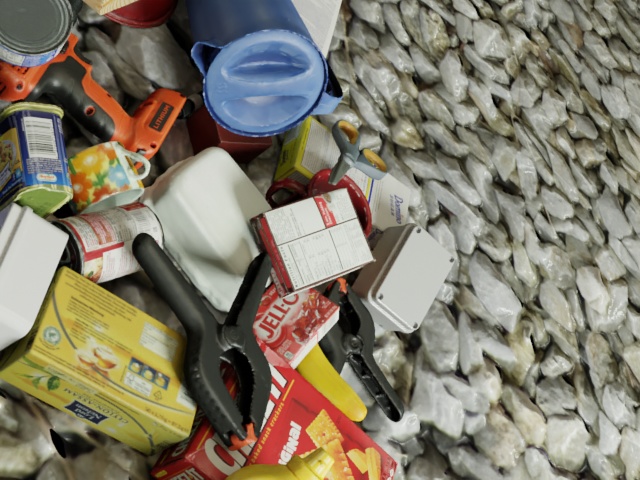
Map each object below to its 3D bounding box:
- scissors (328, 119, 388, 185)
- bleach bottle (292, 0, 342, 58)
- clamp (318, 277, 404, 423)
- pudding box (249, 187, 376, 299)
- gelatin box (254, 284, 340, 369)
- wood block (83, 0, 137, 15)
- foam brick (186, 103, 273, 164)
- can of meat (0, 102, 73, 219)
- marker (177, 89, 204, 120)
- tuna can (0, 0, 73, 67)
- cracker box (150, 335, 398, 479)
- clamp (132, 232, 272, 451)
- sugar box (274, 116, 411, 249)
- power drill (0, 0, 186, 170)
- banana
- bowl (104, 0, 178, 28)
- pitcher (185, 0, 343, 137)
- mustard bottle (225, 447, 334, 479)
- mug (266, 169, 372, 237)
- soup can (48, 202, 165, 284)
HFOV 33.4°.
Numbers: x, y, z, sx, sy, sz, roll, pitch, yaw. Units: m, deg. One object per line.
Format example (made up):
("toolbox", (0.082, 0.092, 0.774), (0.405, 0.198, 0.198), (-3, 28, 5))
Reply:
("scissors", (0.044, -0.081, 1.225), (0.096, 0.016, 0.201), (39, 22, -19))
("bleach bottle", (-0.041, -0.239, 1.315), (0.102, 0.068, 0.250), (33, 50, -24))
("clamp", (0.039, 0.128, 1.192), (0.120, 0.039, 0.171), (19, 58, -32))
("pudding box", (-0.007, 0.001, 1.115), (0.113, 0.039, 0.090), (-19, 87, -31))
("gelatin box", (-0.034, 0.085, 1.113), (0.073, 0.030, 0.089), (34, 61, 19))
("wood block", (-0.260, -0.337, 1.096), (0.206, 0.090, 0.090), (40, 41, 9))
("foam brick", (-0.102, -0.120, 1.195), (0.078, 0.051, 0.053), (0, 68, -43))
("can of meat", (-0.270, -0.065, 0.969), (0.057, 0.102, 0.084), (3, 67, -43))
("marker", (-0.130, -0.166, 1.219), (0.020, 0.020, 0.120), (54, 43, -5))
("tuna can", (-0.280, -0.208, 1.009), (0.086, 0.034, 0.086), (8, 71, -24))
("cracker box", (-0.035, 0.223, 1.044), (0.213, 0.072, 0.164), (44, 44, -14))
("clamp", (-0.099, 0.089, 0.989), (0.164, 0.036, 0.210), (17, 54, -40))
("sugar box", (0.030, -0.066, 1.294), (0.176, 0.048, 0.093), (37, 46, -27))
("power drill", (-0.233, -0.172, 1.100), (0.187, 0.057, 0.184), (36, 50, -19))
("banana", (-0.008, 0.108, 1.138), (0.037, 0.069, 0.198), (60, 12, -60))
("bowl", (-0.214, -0.323, 1.205), (0.161, 0.055, 0.162), (22, 53, -34))
("pitcher", (-0.074, -0.232, 1.188), (0.149, 0.145, 0.243), (72, -1, -45))
("mustard bottle", (-0.061, 0.255, 0.933), (0.191, 0.058, 0.096), (-44, 102, -6))
("mug", (-0.011, -0.028, 1.205), (0.117, 0.082, 0.093), (33, 48, -26))
("soup can", (-0.206, 0.005, 1.012), (0.102, 0.069, 0.068), (-18, 80, -47))
